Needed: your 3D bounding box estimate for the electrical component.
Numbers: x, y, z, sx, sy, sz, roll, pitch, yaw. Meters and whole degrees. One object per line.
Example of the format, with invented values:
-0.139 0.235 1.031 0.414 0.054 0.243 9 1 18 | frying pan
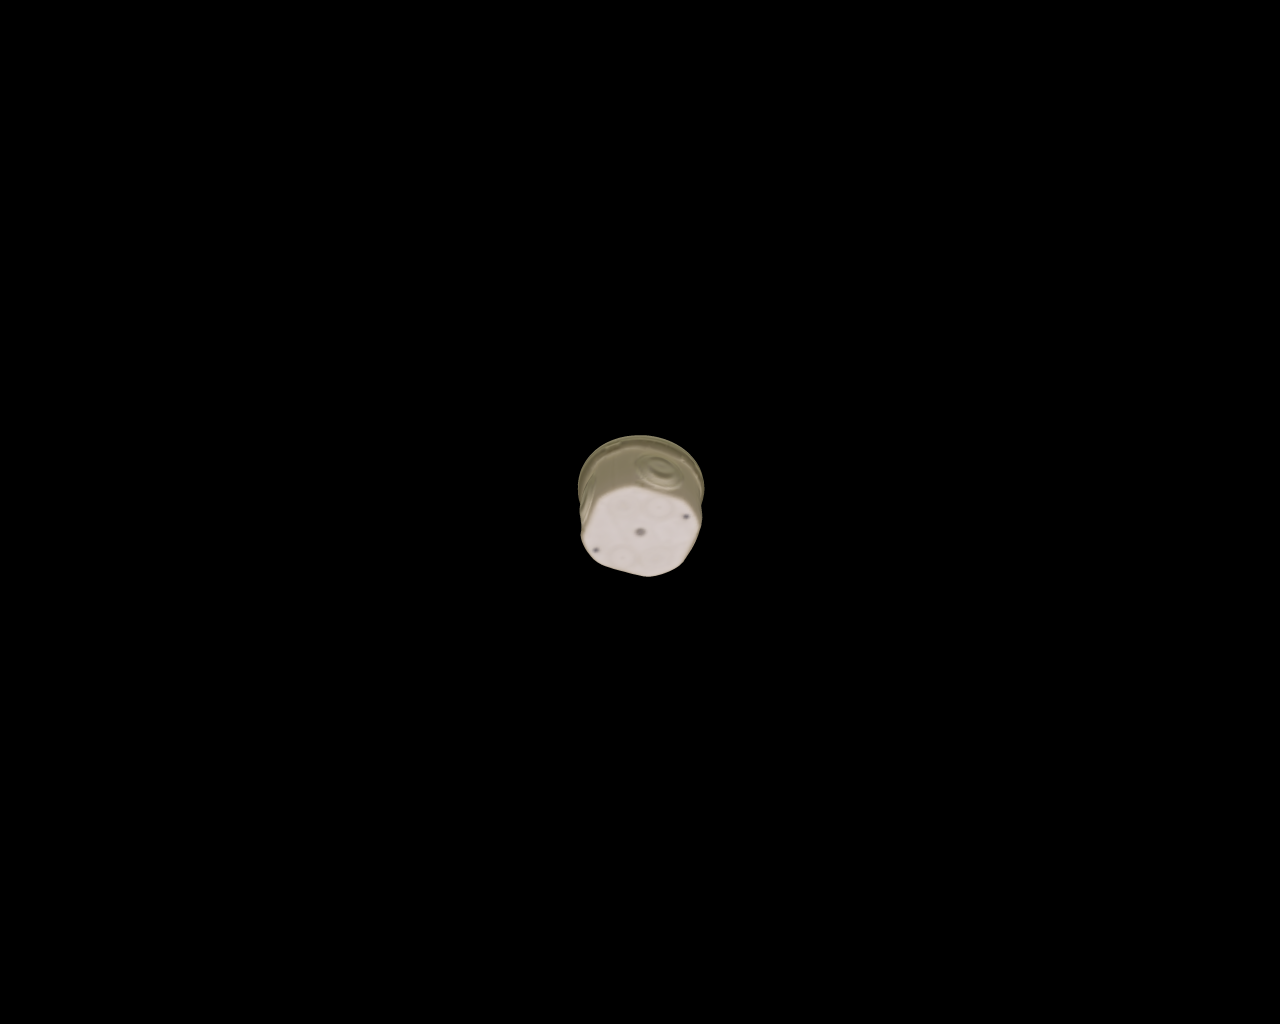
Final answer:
0.001 -0.003 0.650 0.080 0.080 0.051 0 37 0 | electrical component
